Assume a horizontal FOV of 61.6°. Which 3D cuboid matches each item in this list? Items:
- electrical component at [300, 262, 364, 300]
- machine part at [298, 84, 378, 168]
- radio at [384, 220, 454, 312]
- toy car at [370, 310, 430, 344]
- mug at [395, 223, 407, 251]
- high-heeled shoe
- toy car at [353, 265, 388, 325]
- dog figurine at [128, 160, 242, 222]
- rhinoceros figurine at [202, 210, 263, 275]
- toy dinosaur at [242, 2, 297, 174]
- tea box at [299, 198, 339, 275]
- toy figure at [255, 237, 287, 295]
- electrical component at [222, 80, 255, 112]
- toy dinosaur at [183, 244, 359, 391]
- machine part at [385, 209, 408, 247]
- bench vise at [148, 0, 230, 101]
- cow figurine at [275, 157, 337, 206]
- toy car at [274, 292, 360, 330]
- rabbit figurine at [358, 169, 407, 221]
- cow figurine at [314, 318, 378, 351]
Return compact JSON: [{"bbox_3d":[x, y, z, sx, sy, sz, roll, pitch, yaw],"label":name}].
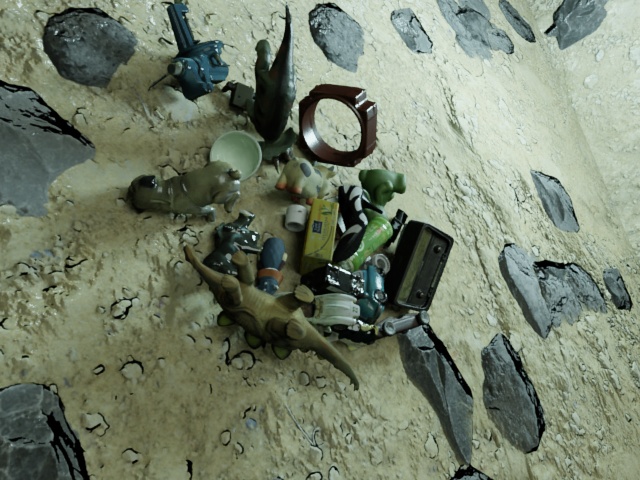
[{"bbox_3d":[0.019,0.113,1.240,0.115,0.134,0.058,28,51,-28],"label":"electrical component"},{"bbox_3d":[0.045,-0.301,1.423,0.202,0.200,0.087,13,34,20],"label":"machine part"},{"bbox_3d":[0.261,0.073,1.430,0.131,0.073,0.229,22,89,-31],"label":"radio"},{"bbox_3d":[0.191,0.216,1.358,0.202,0.089,0.053,-6,73,-40],"label":"toy car"},{"bbox_3d":[0.251,0.016,1.520,0.081,0.109,0.107,28,87,-2],"label":"mug"},{"bbox_3d":[0.055,-0.051,1.345,0.145,0.086,0.249,29,48,18],"label":"high-heeled shoe"},{"bbox_3d":[0.103,0.130,1.327,0.103,0.109,0.162,15,47,-13],"label":"toy car"},{"bbox_3d":[-0.276,-0.110,1.104,0.190,0.172,0.121,2,55,-47],"label":"dog figurine"},{"bbox_3d":[-0.190,0.015,1.174,0.112,0.073,0.190,33,50,-7],"label":"rhinoceros figurine"},{"bbox_3d":[-0.106,-0.323,1.262,0.131,0.404,0.192,-9,59,-14],"label":"toy dinosaur"},{"bbox_3d":[-0.003,-0.004,1.304,0.068,0.098,0.170,11,55,-6],"label":"tea box"},{"bbox_3d":[-0.109,0.067,1.211,0.057,0.064,0.154,37,46,-38],"label":"toy figure"},{"bbox_3d":[-0.203,-0.375,1.397,0.102,0.045,0.078,7,91,-34],"label":"electrical component"},{"bbox_3d":[-0.086,0.161,1.076,0.471,0.198,0.105,37,57,-4],"label":"toy dinosaur"},{"bbox_3d":[0.220,-0.040,1.542,0.039,0.084,0.139,19,34,12],"label":"machine part"},{"bbox_3d":[-0.313,-0.459,1.283,0.223,0.129,0.240,-31,105,-52],"label":"bench vise"},{"bbox_3d":[-0.029,-0.153,1.356,0.194,0.086,0.127,29,80,-64],"label":"cow figurine"},{"bbox_3d":[-0.013,0.155,1.185,0.202,0.056,0.073,1,57,4],"label":"toy car"},{"bbox_3d":[0.157,-0.108,1.496,0.159,0.121,0.170,15,72,-29],"label":"rabbit figurine"},{"bbox_3d":[0.048,0.203,1.241,0.167,0.098,0.068,21,61,-29],"label":"cow figurine"}]
